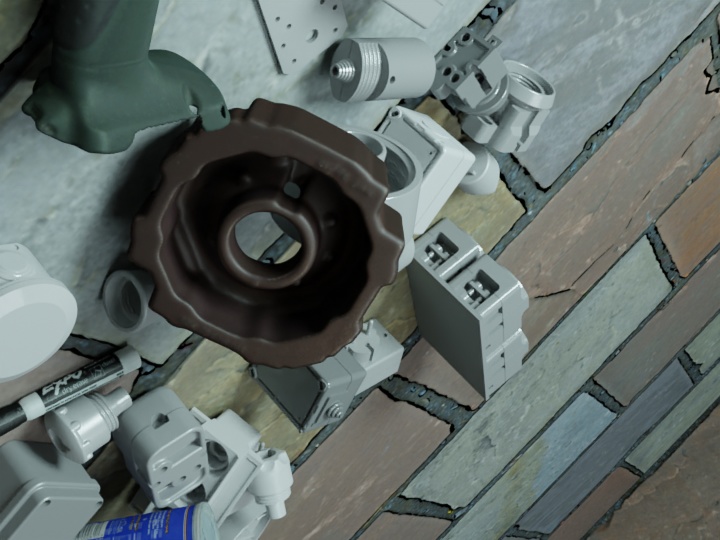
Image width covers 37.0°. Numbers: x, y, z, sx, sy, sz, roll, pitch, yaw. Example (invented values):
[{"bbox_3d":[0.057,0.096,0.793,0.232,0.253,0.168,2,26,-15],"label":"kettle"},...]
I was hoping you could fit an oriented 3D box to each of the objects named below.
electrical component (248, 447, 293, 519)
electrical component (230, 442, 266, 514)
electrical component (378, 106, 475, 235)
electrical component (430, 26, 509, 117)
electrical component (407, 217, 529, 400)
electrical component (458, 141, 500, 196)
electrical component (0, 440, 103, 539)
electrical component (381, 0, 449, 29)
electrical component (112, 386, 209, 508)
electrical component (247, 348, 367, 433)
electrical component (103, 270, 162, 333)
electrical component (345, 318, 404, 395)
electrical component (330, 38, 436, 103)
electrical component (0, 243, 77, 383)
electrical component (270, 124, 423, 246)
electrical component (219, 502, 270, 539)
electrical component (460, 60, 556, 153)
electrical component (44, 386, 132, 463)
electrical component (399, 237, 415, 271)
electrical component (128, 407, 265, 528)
[{"bbox_3d":[-0.083,0.201,1.003,0.043,0.043,0.062,-21,106,-39],"label":"electrical component"},{"bbox_3d":[-0.111,0.196,1.045,0.077,0.044,0.079,-20,144,-39],"label":"electrical component"},{"bbox_3d":[0.037,-0.072,0.858,0.061,0.061,0.096,4,125,-56],"label":"electrical component"},{"bbox_3d":[0.088,-0.151,0.839,0.066,0.048,0.055,-46,145,2],"label":"electrical component"},{"bbox_3d":[0.108,0.039,1.064,0.060,0.105,0.186,-38,152,-13],"label":"electrical component"},{"bbox_3d":[0.105,-0.085,0.958,0.040,0.040,0.078,-48,153,5],"label":"electrical component"},{"bbox_3d":[-0.261,0.190,0.816,0.113,0.057,0.078,-49,153,8],"label":"electrical component"},{"bbox_3d":[0.036,-0.206,0.688,0.076,0.047,0.066,-52,152,14],"label":"electrical component"},{"bbox_3d":[-0.164,0.142,0.881,0.054,0.059,0.095,-31,150,-25],"label":"electrical component"},{"bbox_3d":[-0.040,0.094,0.945,0.061,0.096,0.061,-12,138,-48],"label":"electrical component"},{"bbox_3d":[-0.142,0.017,0.759,0.065,0.044,0.044,-15,141,-52],"label":"electrical component"},{"bbox_3d":[-0.002,0.076,1.026,0.083,0.047,0.075,-27,147,-31],"label":"electrical component"},{"bbox_3d":[0.011,-0.139,0.749,0.081,0.043,0.043,-13,139,-46],"label":"electrical component"},{"bbox_3d":[-0.218,0.026,0.654,0.080,0.051,0.080,-33,151,-22],"label":"electrical component"},{"bbox_3d":[-0.007,-0.064,0.765,0.108,0.108,0.060,-21,138,-39],"label":"electrical component"},{"bbox_3d":[-0.134,0.268,1.091,0.099,0.064,0.099,-33,151,-22],"label":"electrical component"},{"bbox_3d":[0.127,-0.137,0.898,0.078,0.058,0.057,-10,140,-47],"label":"electrical component"},{"bbox_3d":[-0.201,0.111,0.805,0.062,0.048,0.048,-35,152,-32],"label":"electrical component"},{"bbox_3d":[0.000,0.000,0.928,0.077,0.043,0.079,-21,145,-38],"label":"electrical component"},{"bbox_3d":[-0.143,0.188,0.967,0.121,0.079,0.063,-55,173,20],"label":"electrical component"}]
